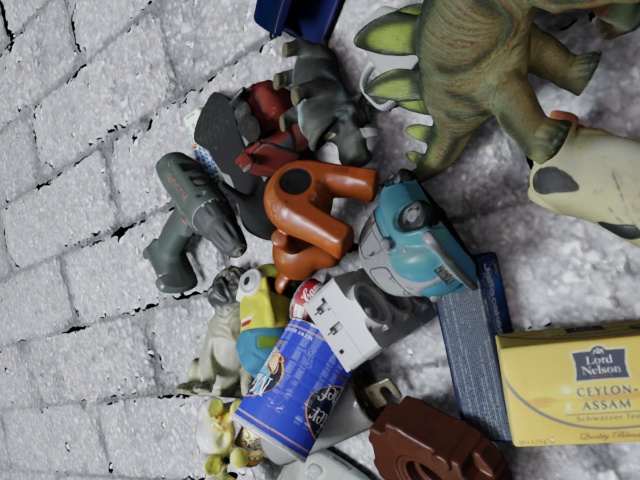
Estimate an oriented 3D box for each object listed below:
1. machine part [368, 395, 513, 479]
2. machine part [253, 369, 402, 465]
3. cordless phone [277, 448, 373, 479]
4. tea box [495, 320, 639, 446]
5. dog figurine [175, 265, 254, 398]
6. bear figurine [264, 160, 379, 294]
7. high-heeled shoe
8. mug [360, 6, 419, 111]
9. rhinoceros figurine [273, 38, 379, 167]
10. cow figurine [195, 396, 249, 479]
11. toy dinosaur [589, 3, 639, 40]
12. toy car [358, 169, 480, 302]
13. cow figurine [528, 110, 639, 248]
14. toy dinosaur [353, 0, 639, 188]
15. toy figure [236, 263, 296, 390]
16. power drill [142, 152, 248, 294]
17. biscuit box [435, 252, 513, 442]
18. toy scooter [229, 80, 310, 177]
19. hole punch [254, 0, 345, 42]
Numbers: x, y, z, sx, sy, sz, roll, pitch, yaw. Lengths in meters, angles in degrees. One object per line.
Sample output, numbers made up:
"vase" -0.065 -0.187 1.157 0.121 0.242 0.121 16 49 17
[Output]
"machine part" 0.135 0.266 0.620 0.180 0.056 0.179 31 141 29
"machine part" 0.001 0.241 0.729 0.243 0.079 0.079 -34 76 26
"cordless phone" -0.020 0.366 0.709 0.147 0.184 0.088 22 113 32
"tea box" 0.262 0.134 0.510 0.170 0.068 0.098 -10 91 16
"dog figurine" -0.149 0.148 0.846 0.172 0.121 0.190 -26 55 51
"bear figurine" -0.005 -0.004 0.660 0.132 0.120 0.195 19 148 17
"high-heeled shoe" -0.107 -0.113 0.803 0.086 0.145 0.249 -30 49 22
"mug" 0.089 -0.209 0.621 0.109 0.080 0.107 -49 59 25
"rhinoceros figurine" 0.007 -0.167 0.667 0.073 0.112 0.190 121 137 -52
"cow figurine" -0.155 0.322 0.804 0.098 0.068 0.167 -30 57 55
"toy dinosaur" 0.219 -0.254 0.448 0.405 0.192 0.131 28 113 32
"toy car" 0.090 0.003 0.568 0.103 0.109 0.162 -37 33 14
"cow figurine" 0.290 -0.033 0.491 0.195 0.085 0.127 25 104 29
"toy dinosaur" 0.136 -0.160 0.468 0.199 0.105 0.470 28 151 15
"toy figure" -0.073 0.122 0.754 0.082 0.089 0.180 -18 69 31
"power drill" -0.203 -0.007 0.830 0.232 0.086 0.207 56 139 27
"biscuit box" 0.181 0.117 0.605 0.063 0.059 0.202 -12 89 37
"toy scooter" -0.069 -0.135 0.709 0.075 0.135 0.184 -33 75 36
"hole punch" -0.040 -0.321 0.695 0.116 0.092 0.142 38 120 31
